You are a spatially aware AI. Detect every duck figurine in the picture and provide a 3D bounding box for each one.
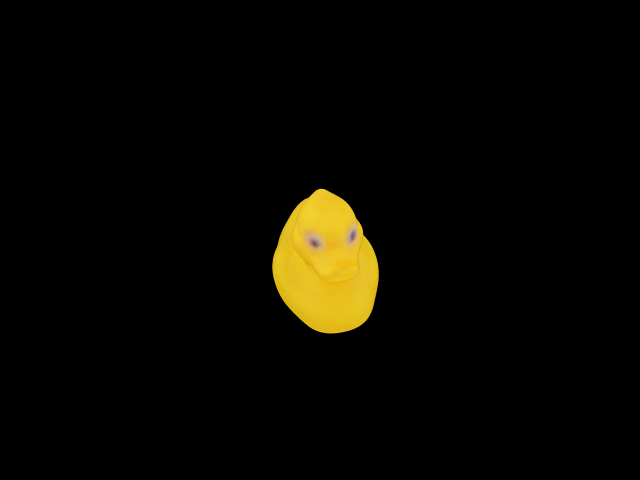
[{"bbox_3d":[0.004,0.001,0.400,0.077,0.086,0.104,-11,50,-9],"label":"duck figurine"}]
